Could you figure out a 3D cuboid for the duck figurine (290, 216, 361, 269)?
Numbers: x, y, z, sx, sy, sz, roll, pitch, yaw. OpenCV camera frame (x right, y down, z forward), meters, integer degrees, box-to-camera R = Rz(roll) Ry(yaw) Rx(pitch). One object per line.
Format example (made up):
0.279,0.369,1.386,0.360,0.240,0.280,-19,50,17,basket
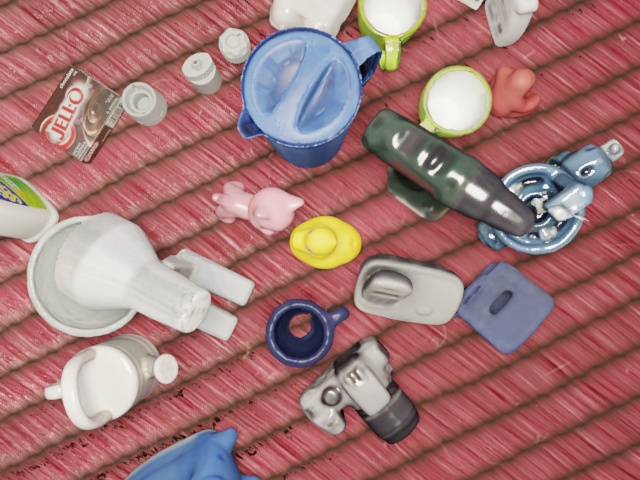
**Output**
0.007,0.003,0.809,0.104,0.086,0.077,3,89,0,duck figurine

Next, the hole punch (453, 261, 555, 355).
0.253,0.094,0.804,0.101,0.091,0.109,42,89,1,hole punch

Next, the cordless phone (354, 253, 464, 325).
0.122,0.069,0.758,0.147,0.185,0.094,8,89,1,cordless phone

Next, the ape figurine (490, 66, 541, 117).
0.276,-0.214,0.810,0.076,0.092,0.078,-26,89,0,ape figurine

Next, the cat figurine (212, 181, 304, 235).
-0.088,-0.045,0.794,0.128,0.117,0.067,14,89,1,cat figurine

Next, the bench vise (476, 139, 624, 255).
0.307,-0.071,0.743,0.121,0.219,0.207,35,89,1,bench vise

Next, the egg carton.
-0.002,-0.354,0.824,0.107,0.069,0.150,28,89,1,egg carton

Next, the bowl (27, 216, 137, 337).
-0.318,0.050,0.814,0.167,0.074,0.167,0,89,0,bowl

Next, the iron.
-0.216,0.364,0.775,0.258,0.141,0.119,-27,89,0,iron

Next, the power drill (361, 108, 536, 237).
0.155,-0.078,0.749,0.229,0.208,0.075,35,89,1,power drill

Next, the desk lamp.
-0.204,0.056,0.745,0.203,0.213,0.118,25,89,1,desk lamp

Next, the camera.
0.063,0.227,0.797,0.143,0.101,0.137,-41,89,-1,camera

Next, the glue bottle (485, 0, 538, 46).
0.268,-0.327,0.771,0.037,0.173,0.078,-14,89,0,glue bottle

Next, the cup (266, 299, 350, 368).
-0.015,0.119,0.802,0.118,0.095,0.092,-25,89,0,cup

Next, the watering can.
-0.276,0.182,0.752,0.173,0.194,0.101,-35,89,0,watering can
